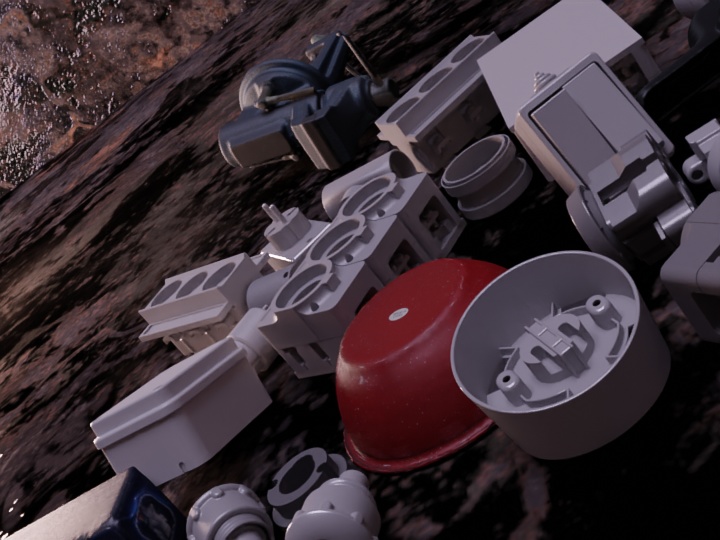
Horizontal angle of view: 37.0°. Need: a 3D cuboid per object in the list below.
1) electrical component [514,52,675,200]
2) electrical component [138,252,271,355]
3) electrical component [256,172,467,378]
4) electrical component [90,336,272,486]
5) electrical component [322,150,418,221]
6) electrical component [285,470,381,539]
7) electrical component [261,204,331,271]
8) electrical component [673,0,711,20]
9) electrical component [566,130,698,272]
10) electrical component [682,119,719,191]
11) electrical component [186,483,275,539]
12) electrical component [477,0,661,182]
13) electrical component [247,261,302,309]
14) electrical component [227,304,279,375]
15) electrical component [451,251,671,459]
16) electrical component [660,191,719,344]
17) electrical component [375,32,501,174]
[{"bbox_3d":[0.140,-0.088,0.669,0.062,0.096,0.061,-38,-7,3],"label":"electrical component"},{"bbox_3d":[-0.127,0.034,0.931,0.121,0.063,0.078,-16,31,46],"label":"electrical component"},{"bbox_3d":[0.000,0.000,0.790,0.089,0.061,0.150,-16,31,46],"label":"electrical component"},{"bbox_3d":[-0.123,0.100,0.752,0.078,0.057,0.113,-28,5,26],"label":"electrical component"},{"bbox_3d":[0.005,-0.059,0.927,0.077,0.044,0.079,-25,25,33],"label":"electrical component"},{"bbox_3d":[-0.010,0.130,0.567,0.048,0.048,0.062,-29,16,25],"label":"electrical component"},{"bbox_3d":[-0.056,-0.028,0.921,0.047,0.075,0.083,-45,21,-14],"label":"electrical component"},{"bbox_3d":[0.263,-0.210,0.793,0.055,0.055,0.047,-41,17,-4],"label":"electrical component"},{"bbox_3d":[0.154,-0.034,0.604,0.057,0.058,0.078,-35,41,21],"label":"electrical component"},{"bbox_3d":[0.213,-0.064,0.591,0.066,0.048,0.055,-33,14,16],"label":"electrical component"},{"bbox_3d":[-0.069,0.154,0.617,0.048,0.048,0.062,-43,29,-11],"label":"electrical component"},{"bbox_3d":[0.160,-0.143,0.818,0.105,0.060,0.186,-34,21,14],"label":"electrical component"},{"bbox_3d":[-0.048,0.016,0.863,0.081,0.043,0.043,-21,27,38],"label":"electrical component"},{"bbox_3d":[-0.088,0.065,0.834,0.040,0.040,0.078,-10,36,52],"label":"electrical component"},{"bbox_3d":[0.100,0.042,0.533,0.099,0.064,0.099,-33,22,15],"label":"electrical component"},{"bbox_3d":[0.191,-0.010,0.507,0.089,0.050,0.056,-45,22,-16],"label":"electrical component"},{"bbox_3d":[0.083,-0.145,0.947,0.121,0.063,0.079,-44,21,-11],"label":"electrical component"}]
